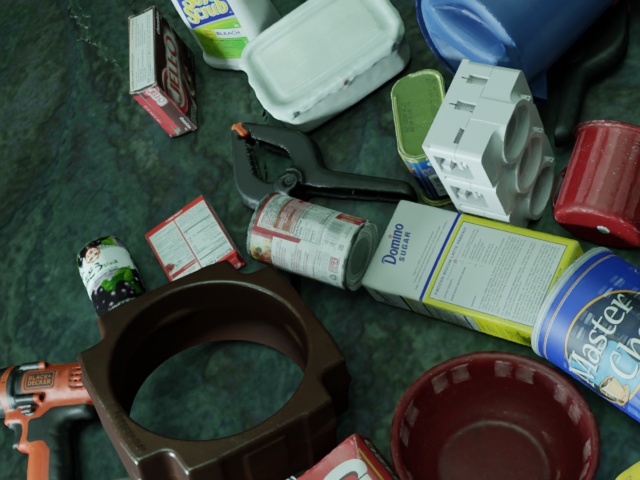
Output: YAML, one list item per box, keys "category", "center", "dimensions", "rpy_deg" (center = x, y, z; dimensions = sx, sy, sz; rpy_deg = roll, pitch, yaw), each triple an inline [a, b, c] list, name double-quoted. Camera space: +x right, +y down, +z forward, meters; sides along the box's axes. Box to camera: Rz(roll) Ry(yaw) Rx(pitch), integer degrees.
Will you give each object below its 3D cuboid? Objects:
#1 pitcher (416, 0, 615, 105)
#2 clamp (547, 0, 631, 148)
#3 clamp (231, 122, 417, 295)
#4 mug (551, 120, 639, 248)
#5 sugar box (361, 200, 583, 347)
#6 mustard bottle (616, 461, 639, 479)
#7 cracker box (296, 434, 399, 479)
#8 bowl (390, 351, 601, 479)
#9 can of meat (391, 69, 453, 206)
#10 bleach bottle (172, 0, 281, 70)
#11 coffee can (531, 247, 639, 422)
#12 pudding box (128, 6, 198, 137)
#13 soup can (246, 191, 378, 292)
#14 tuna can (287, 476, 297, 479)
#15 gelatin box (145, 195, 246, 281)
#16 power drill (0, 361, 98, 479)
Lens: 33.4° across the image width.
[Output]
- category: "pitcher"
  center: [0.206, -0.254, 0.969]
  dimensions: [0.242, 0.149, 0.145]
  rpy_deg: [-42, 46, -15]
- category: "clamp"
  center: [0.226, -0.172, 1.014]
  dimensions: [0.120, 0.039, 0.171]
  rpy_deg: [30, 72, 28]
- category: "clamp"
  center: [-0.029, -0.041, 1.057]
  dimensions: [0.164, 0.036, 0.210]
  rpy_deg: [-47, 59, -6]
- category: "mug"
  center: [0.242, -0.044, 0.916]
  dimensions: [0.117, 0.093, 0.081]
  rpy_deg: [-1, 64, 58]
- category: "sugar box"
  center: [0.134, 0.029, 0.940]
  dimensions: [0.176, 0.048, 0.093]
  rpy_deg: [15, 70, 36]
- category: "mustard bottle"
  center: [0.304, 0.152, 0.727]
  dimensions: [0.191, 0.058, 0.096]
  rpy_deg: [-36, 67, 3]
- category: "cracker box"
  center: [0.001, 0.280, 0.826]
  dimensions: [0.213, 0.072, 0.164]
  rpy_deg: [-40, 73, 0]
- category: "bowl"
  center: [0.137, 0.169, 0.844]
  dimensions: [0.162, 0.055, 0.162]
  rpy_deg: [-5, 50, 5]
- category: "can of meat"
  center: [0.106, -0.096, 0.998]
  dimensions: [0.057, 0.084, 0.102]
  rpy_deg: [-15, 59, 16]
- category: "bleach bottle"
  center: [-0.123, -0.271, 1.092]
  dimensions: [0.103, 0.250, 0.068]
  rpy_deg: [7, 67, 27]
- category: "coffee can"
  center: [0.251, 0.083, 0.826]
  dimensions: [0.140, 0.102, 0.103]
  rpy_deg: [36, 81, 34]
- category: "pudding box"
  center: [-0.171, -0.183, 1.164]
  dimensions: [0.039, 0.090, 0.113]
  rpy_deg: [-18, 57, 15]
- category: "soup can"
  center: [-0.006, 0.001, 0.973]
  dimensions: [0.102, 0.068, 0.068]
  rpy_deg: [18, 72, 23]
- category: "tuna can"
  center: [-0.041, 0.242, 0.912]
  dimensions: [0.086, 0.033, 0.086]
  rpy_deg: [-11, 60, 19]
- category: "gelatin box"
  center: [-0.126, 0.009, 1.077]
  dimensions: [0.073, 0.030, 0.089]
  rpy_deg: [-35, 55, 1]
- category: "power drill"
  center: [-0.290, 0.208, 1.026]
  dimensions: [0.185, 0.057, 0.187]
  rpy_deg: [-9, 61, 19]
